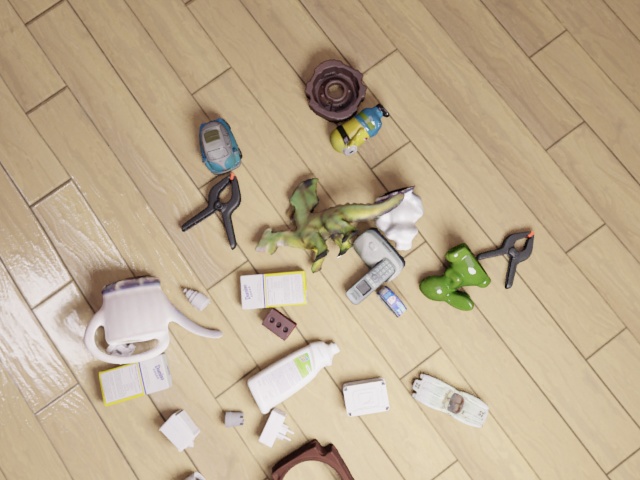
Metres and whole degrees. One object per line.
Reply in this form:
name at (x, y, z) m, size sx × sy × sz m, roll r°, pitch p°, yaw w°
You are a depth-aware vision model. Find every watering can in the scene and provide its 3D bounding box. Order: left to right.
watering can at (-0.449, 0.202, 1.380) m, size 0.348 × 0.227 × 0.102 m, roll -9°, pitch -13°, yaw -15°

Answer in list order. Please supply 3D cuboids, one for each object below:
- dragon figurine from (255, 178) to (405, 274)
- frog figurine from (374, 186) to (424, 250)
dragon figurine at (0.004, -0.070, 1.381) m, size 0.409 × 0.246 × 0.121 m, roll -37°, pitch -25°, yaw 6°
frog figurine at (0.220, -0.056, 1.393) m, size 0.138 × 0.158 × 0.123 m, roll -21°, pitch 8°, yaw -15°
